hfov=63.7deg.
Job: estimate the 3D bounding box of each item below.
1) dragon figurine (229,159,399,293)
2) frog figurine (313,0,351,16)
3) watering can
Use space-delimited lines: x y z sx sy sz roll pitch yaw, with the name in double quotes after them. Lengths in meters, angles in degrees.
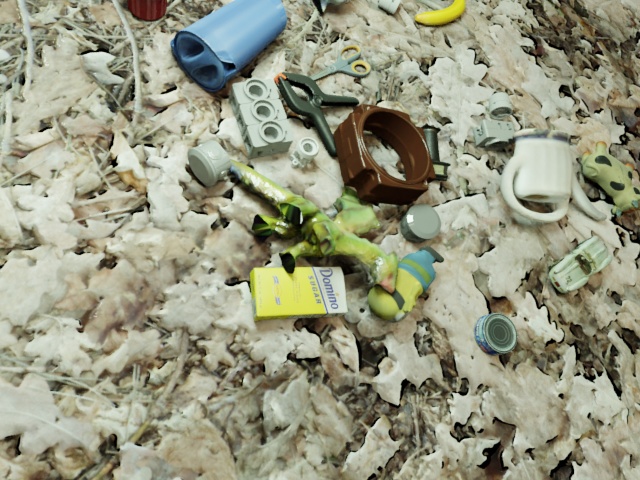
0.003 -0.052 1.026 0.245 0.119 0.416 -16 57 -44 "dragon figurine"
0.049 -0.640 1.256 0.160 0.120 0.139 -28 62 -14 "frog figurine"
0.567 -0.151 1.242 0.347 0.103 0.225 4 86 -26 "watering can"
